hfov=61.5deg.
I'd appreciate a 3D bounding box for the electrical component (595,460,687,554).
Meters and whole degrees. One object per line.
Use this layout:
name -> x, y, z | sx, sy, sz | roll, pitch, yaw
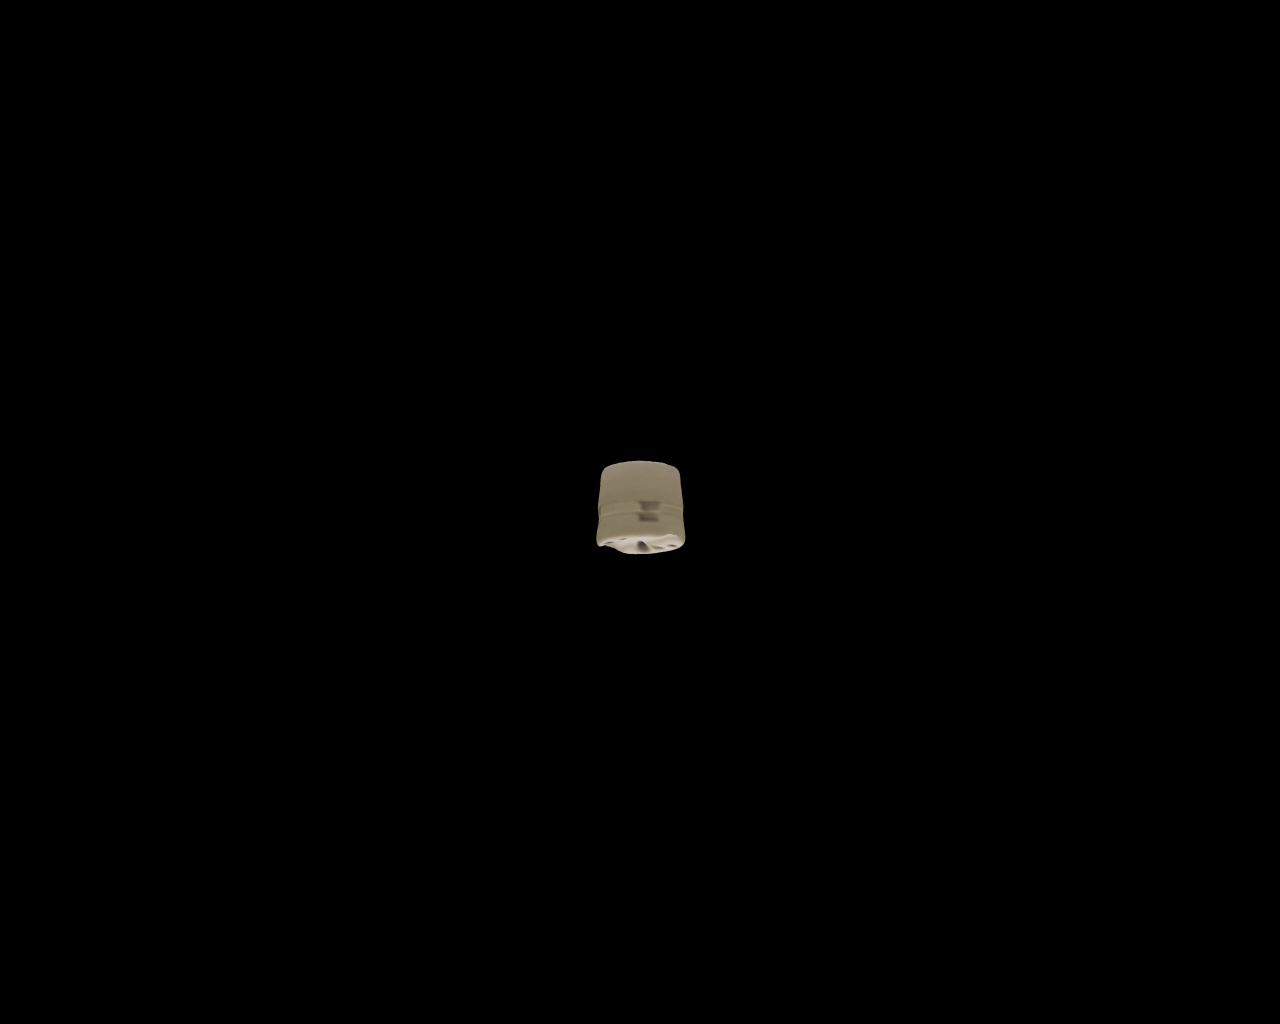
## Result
electrical component -> 0.001, -0.003, 0.650 | 0.055, 0.047, 0.055 | 0, -13, 0
